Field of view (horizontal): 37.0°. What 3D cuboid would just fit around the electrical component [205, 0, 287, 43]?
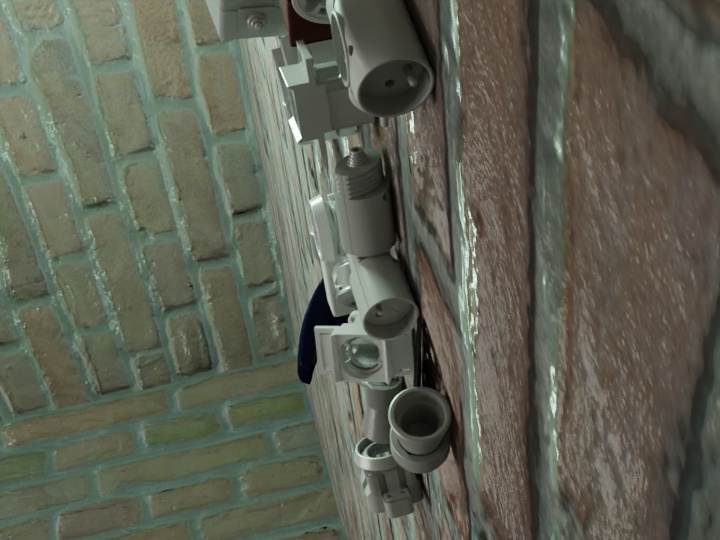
[{"bbox_3d":[-0.097,-0.242,0.928,0.061,0.062,0.096,98,158,-44],"label":"electrical component"}]

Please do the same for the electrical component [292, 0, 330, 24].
[{"bbox_3d":[-0.020,-0.195,0.695,0.055,0.055,0.047,90,170,-63],"label":"electrical component"}]

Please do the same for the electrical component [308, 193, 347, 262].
[{"bbox_3d":[-0.010,-0.038,0.898,0.058,0.057,0.078,-121,20,-72],"label":"electrical component"}]

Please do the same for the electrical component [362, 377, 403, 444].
[{"bbox_3d":[0.023,0.123,1.003,0.044,0.044,0.065,-111,16,-55],"label":"electrical component"}]

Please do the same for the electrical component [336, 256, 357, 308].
[{"bbox_3d":[0.000,0.000,0.951,0.048,0.048,0.062,94,169,-69],"label":"electrical component"}]

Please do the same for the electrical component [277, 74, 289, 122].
[{"bbox_3d":[-0.060,-0.184,1.125,0.045,0.045,0.055,-111,10,-53],"label":"electrical component"}]

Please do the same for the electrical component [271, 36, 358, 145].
[{"bbox_3d":[-0.038,-0.150,0.910,0.096,0.061,0.061,92,165,-66],"label":"electrical component"}]

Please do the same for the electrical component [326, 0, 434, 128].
[{"bbox_3d":[0.011,-0.116,0.612,0.079,0.044,0.077,86,169,-53],"label":"electrical component"}]

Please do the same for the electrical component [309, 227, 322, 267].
[{"bbox_3d":[-0.033,-0.020,1.223,0.040,0.040,0.078,-113,12,-60],"label":"electrical component"}]

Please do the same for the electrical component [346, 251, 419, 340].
[{"bbox_3d":[0.015,0.011,0.830,0.081,0.043,0.043,-108,8,-48],"label":"electrical component"}]

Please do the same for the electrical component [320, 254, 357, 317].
[{"bbox_3d":[-0.008,0.004,1.010,0.075,0.047,0.083,-115,14,-64],"label":"electrical component"}]

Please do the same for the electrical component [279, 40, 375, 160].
[{"bbox_3d":[-0.023,-0.129,0.804,0.042,0.064,0.081,-111,10,-57],"label":"electrical component"}]

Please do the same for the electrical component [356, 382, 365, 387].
[{"bbox_3d":[0.013,0.097,1.044,0.046,0.040,0.040,-157,55,-75],"label":"electrical component"}]

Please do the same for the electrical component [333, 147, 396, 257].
[{"bbox_3d":[0.002,-0.055,0.815,0.043,0.043,0.081,-111,11,-56],"label":"electrical component"}]

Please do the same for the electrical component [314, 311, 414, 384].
[{"bbox_3d":[0.007,0.061,0.883,0.063,0.081,0.042,-55,-37,-65],"label":"electrical component"}]

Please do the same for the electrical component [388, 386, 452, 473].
[{"bbox_3d":[0.043,0.116,0.775,0.055,0.045,0.045,85,170,-54],"label":"electrical component"}]

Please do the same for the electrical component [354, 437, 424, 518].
[{"bbox_3d":[0.026,0.189,1.021,0.078,0.058,0.057,-118,15,-69],"label":"electrical component"}]

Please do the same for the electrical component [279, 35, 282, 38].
[{"bbox_3d":[-0.063,-0.248,1.046,0.065,0.044,0.044,-105,5,-68],"label":"electrical component"}]
